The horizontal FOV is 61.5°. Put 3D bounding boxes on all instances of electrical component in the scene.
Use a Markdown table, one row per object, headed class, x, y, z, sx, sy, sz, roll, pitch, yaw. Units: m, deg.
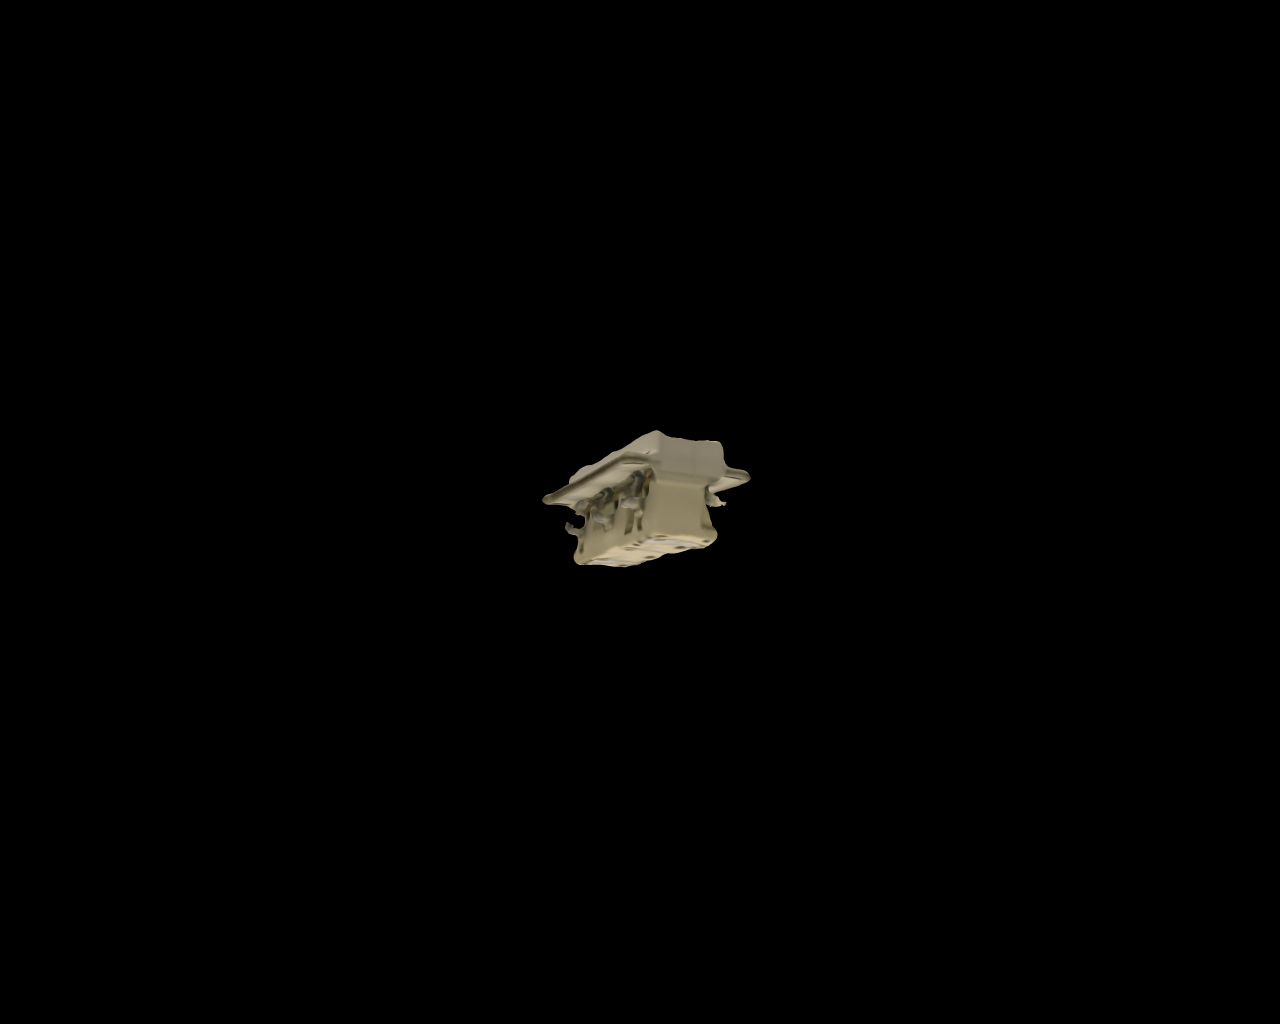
| class | x | y | z | sx | sy | sz | roll | pitch | yaw |
| --- | --- | --- | --- | --- | --- | --- | --- | --- | --- |
| electrical component | 0.001 | -0.003 | 0.650 | 0.079 | 0.063 | 0.121 | 6 | -13 | -27 |
